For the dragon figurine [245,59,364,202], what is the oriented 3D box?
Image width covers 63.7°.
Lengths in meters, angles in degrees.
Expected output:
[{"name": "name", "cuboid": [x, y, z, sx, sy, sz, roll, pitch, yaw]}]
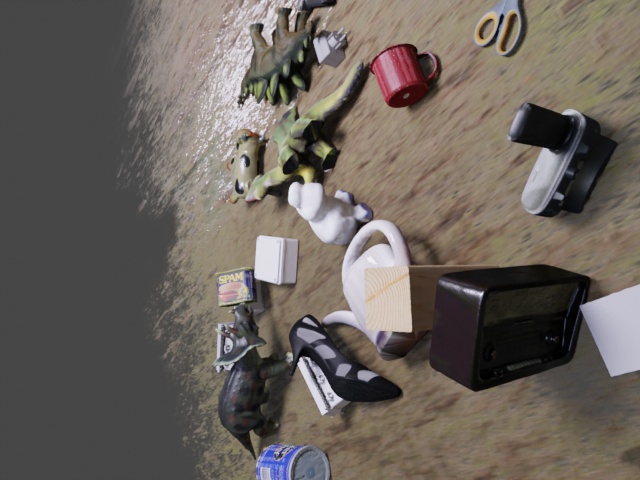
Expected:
[{"name": "dragon figurine", "cuboid": [-0.051, -0.247, 1.186, 0.407, 0.121, 0.247, -58, 38, 12]}]

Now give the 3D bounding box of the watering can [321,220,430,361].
[{"name": "watering can", "cuboid": [0.098, 0.125, 0.957, 0.229, 0.104, 0.339, 59, 144, 36]}]

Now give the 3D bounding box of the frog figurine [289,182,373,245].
[{"name": "frog figurine", "cuboid": [0.003, -0.052, 1.038, 0.120, 0.159, 0.140, -56, 47, 36]}]
